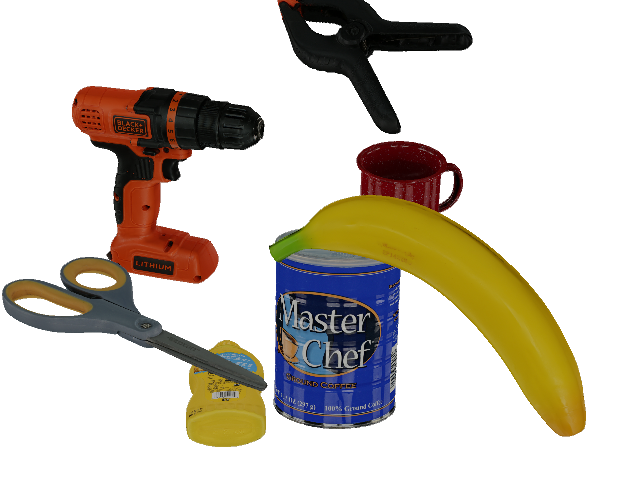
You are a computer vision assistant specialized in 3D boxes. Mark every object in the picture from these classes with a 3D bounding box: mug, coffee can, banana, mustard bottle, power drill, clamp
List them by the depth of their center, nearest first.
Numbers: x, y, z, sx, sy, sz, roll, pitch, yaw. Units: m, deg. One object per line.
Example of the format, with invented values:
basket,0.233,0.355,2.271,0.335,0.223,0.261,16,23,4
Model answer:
banana,0.071,0.028,0.586,0.198,0.070,0.037,32,16,9
coffee can,0.013,0.068,0.870,0.103,0.140,0.103,1,15,0
clamp,0.042,-0.174,0.920,0.120,0.172,0.039,-40,-24,-21
power drill,-0.139,-0.054,1.011,0.184,0.188,0.057,9,30,16
mug,0.094,-0.050,1.118,0.117,0.081,0.093,-11,33,-18
mustard bottle,-0.119,0.183,1.355,0.096,0.058,0.191,-3,27,-3

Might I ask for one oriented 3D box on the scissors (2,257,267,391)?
scissors,-0.115,0.050,0.717,0.202,0.016,0.096,12,29,14
